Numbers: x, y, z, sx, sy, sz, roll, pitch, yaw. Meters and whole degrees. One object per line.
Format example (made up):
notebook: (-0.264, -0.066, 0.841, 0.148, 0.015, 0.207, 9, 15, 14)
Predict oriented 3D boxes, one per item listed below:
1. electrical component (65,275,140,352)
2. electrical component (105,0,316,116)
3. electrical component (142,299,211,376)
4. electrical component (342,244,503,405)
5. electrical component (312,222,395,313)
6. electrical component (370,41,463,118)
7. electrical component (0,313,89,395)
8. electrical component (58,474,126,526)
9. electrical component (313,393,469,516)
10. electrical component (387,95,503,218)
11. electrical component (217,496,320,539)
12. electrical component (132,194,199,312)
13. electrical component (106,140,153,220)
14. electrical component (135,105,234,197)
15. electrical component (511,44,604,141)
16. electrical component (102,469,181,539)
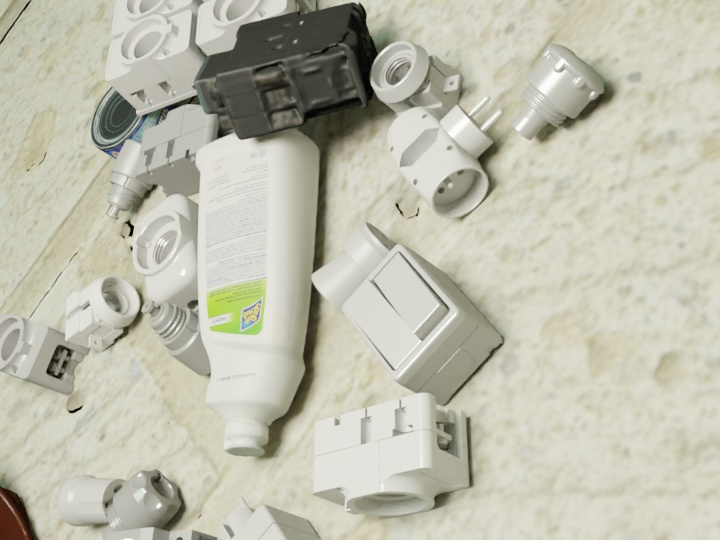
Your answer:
electrical component: (-0.224, 0.035, 0.933, 0.055, 0.048, 0.066, -34, 48, 32)
electrical component: (-0.135, -0.224, 0.961, 0.186, 0.060, 0.105, -16, 55, 22)
electrical component: (-0.135, 0.049, 0.829, 0.040, 0.078, 0.040, -33, 34, 26)
electrical component: (0.034, 0.030, 0.701, 0.061, 0.061, 0.096, -48, 45, 10)
electrical component: (0.000, 0.000, 0.759, 0.055, 0.045, 0.045, -46, 45, 11)
electrical component: (0.040, -0.136, 0.791, 0.066, 0.055, 0.048, -7, 63, 38)
electrical component: (-0.298, 0.074, 0.967, 0.089, 0.056, 0.050, 9, 73, 43)
electrical component: (-0.206, 0.181, 0.842, 0.046, 0.040, 0.040, -7, 63, 32)
electrical component: (0.019, 0.119, 0.673, 0.089, 0.050, 0.055, -20, 55, 32)
electrical component: (0.066, -0.088, 0.751, 0.079, 0.043, 0.077, -44, 46, 14)
electrical component: (-0.070, 0.184, 0.716, 0.065, 0.047, 0.076, -51, 45, 7)
electrical component: (-0.145, -0.011, 0.880, 0.054, 0.059, 0.095, -34, 49, 23)
electrical component: (-0.211, -0.083, 0.990, 0.040, 0.040, 0.078, 18, 79, 45)
electrical component: (-0.146, -0.106, 0.939, 0.089, 0.050, 0.055, -15, 58, 35)
electrical component: (0.127, -0.115, 0.714, 0.062, 0.048, 0.048, -50, 44, 18)
electrical component: (-0.168, 0.182, 0.805, 0.062, 0.043, 0.043, -45, 46, 14)
